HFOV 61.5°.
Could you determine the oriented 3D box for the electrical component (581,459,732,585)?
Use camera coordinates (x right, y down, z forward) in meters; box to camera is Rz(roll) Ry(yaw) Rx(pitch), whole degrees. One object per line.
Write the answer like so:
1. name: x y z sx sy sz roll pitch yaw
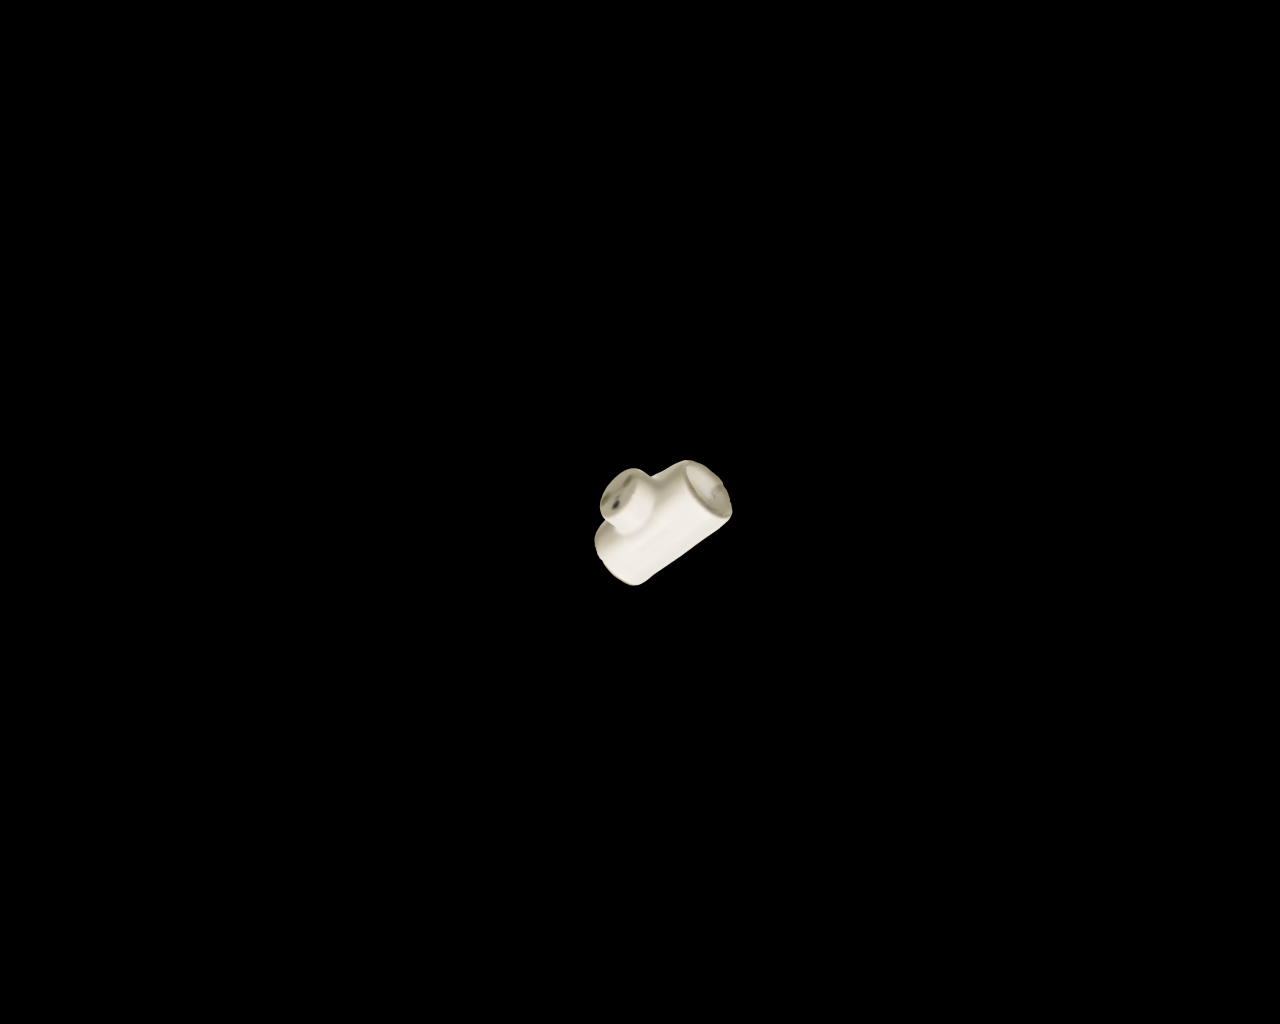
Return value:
1. electrical component: 0.001 -0.003 0.650 0.079 0.043 0.077 36 -58 -27
